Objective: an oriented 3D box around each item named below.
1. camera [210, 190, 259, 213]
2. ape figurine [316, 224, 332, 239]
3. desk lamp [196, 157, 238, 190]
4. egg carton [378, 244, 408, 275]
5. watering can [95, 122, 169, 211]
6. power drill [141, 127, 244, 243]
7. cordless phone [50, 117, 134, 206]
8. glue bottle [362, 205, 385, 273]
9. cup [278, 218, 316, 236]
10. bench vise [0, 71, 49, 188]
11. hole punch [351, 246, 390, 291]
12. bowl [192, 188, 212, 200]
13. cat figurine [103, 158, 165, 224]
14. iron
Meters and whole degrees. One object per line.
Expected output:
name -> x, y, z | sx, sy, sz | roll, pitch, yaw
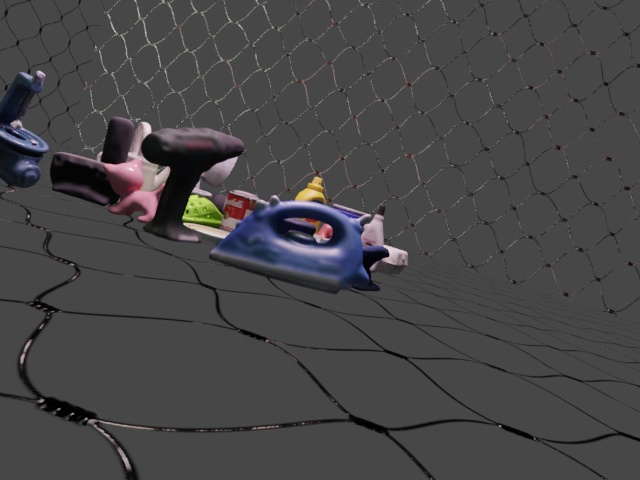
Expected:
camera -> -0.237, -0.091, 1.611 | 0.136, 0.101, 0.143 | 17, 4, 5
ape figurine -> 0.013, 0.005, 1.381 | 0.076, 0.092, 0.078 | 17, 4, 5
desk lamp -> -0.352, -0.184, 1.597 | 0.204, 0.213, 0.117 | 15, 4, -25
egg carton -> 0.180, 0.053, 1.577 | 0.107, 0.069, 0.151 | 18, 4, 23
watering can -> -0.414, -0.171, 1.307 | 0.100, 0.194, 0.173 | 20, 5, 38
power drill -> -0.232, -0.103, 1.021 | 0.075, 0.208, 0.230 | 19, 4, 25
cordless phone -> -0.468, -0.174, 1.188 | 0.148, 0.185, 0.094 | 15, 4, -18
glue bottle -> 0.135, -0.007, 1.468 | 0.078, 0.173, 0.037 | 18, 4, 17
cup -> -0.055, 0.006, 1.061 | 0.091, 0.095, 0.118 | 19, 5, 34
bench vise -> -0.602, -0.225, 1.078 | 0.207, 0.220, 0.121 | 17, 4, 4
hole punch -> 0.066, 0.043, 1.078 | 0.100, 0.091, 0.109 | 19, 5, 28
bowl -> -0.367, -0.107, 1.470 | 0.167, 0.075, 0.167 | 17, 4, -1
cat figurine -> -0.360, -0.101, 1.116 | 0.127, 0.118, 0.067 | 17, 4, 5
iron -> -0.038, -0.004, 0.937 | 0.259, 0.141, 0.118 | 15, 4, -19
